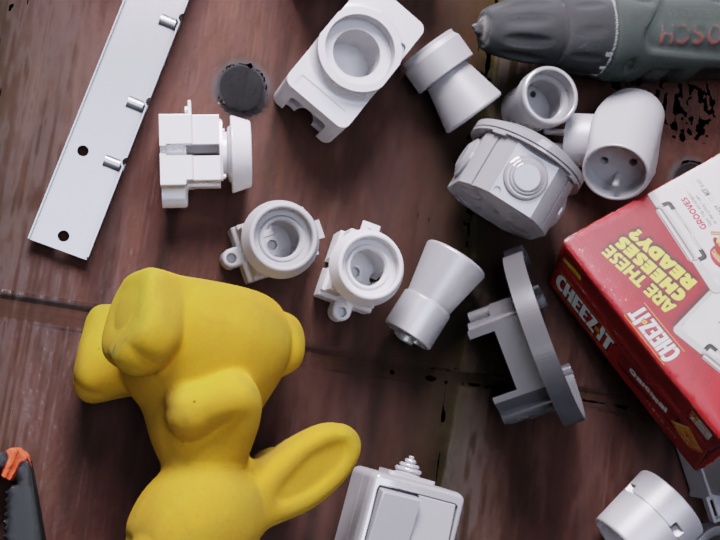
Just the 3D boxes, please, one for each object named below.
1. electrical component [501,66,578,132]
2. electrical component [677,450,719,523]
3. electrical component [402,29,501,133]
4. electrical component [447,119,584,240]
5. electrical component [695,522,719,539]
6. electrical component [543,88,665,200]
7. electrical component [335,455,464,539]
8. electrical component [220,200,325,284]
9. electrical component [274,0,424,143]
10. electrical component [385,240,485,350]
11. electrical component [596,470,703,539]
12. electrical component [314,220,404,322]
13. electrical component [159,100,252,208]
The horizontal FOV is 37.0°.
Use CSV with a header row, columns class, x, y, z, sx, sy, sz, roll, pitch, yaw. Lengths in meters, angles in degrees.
class,x,y,z,sx,sy,sz,roll,pitch,yaw
electrical component,0.120,-0.113,0.731,0.040,0.046,0.040,1,84,-15
electrical component,0.290,0.118,0.745,0.121,0.063,0.078,-18,89,-16
electrical component,0.061,-0.126,0.717,0.045,0.045,0.055,-37,94,-15
electrical component,0.101,-0.059,0.704,0.080,0.080,0.051,32,82,-10
electrical component,0.249,0.197,0.731,0.045,0.055,0.045,1,84,-15
electrical component,0.162,-0.087,0.734,0.079,0.044,0.077,6,39,21
electrical component,0.023,0.164,0.671,0.062,0.061,0.096,17,81,-13
electrical component,-0.052,-0.017,0.671,0.066,0.055,0.048,-19,90,-16
electrical component,-0.007,-0.134,0.695,0.050,0.056,0.089,39,77,-8
electrical component,0.046,0.019,0.702,0.044,0.044,0.065,34,82,-9
electrical component,0.192,0.170,0.719,0.047,0.055,0.055,-39,95,-11
electrical component,0.000,0.000,0.684,0.048,0.055,0.066,20,80,-12
electrical component,-0.096,-0.072,0.671,0.055,0.048,0.066,-2,85,-7
